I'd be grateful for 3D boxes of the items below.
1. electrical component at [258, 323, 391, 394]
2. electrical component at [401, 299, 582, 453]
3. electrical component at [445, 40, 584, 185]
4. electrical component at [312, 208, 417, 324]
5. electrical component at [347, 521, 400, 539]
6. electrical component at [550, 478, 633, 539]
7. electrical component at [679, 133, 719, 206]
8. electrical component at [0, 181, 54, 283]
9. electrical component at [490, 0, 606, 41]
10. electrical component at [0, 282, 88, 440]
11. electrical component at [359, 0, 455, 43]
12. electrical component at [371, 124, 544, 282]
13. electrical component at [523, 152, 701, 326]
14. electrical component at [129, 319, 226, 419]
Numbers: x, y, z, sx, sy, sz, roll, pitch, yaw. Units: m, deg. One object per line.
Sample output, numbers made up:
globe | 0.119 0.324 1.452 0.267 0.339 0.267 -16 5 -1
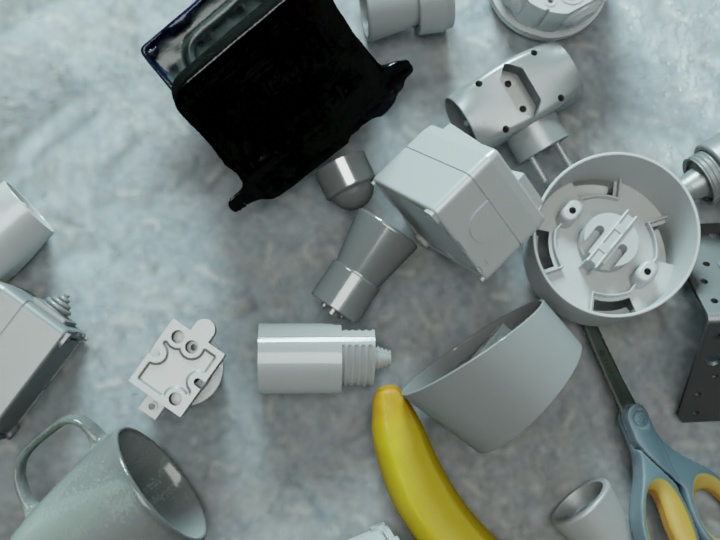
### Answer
electrical component | -0.022 0.054 0.660 0.081 0.043 0.043 0 85 -3
electrical component | 0.080 0.059 0.640 0.064 0.099 0.099 43 84 -5
electrical component | 0.106 -0.093 0.681 0.077 0.043 0.079 -30 87 -6
electrical component | 0.000 0.000 0.668 0.044 0.044 0.065 34 89 0
electrical component | -0.002 0.194 0.639 0.096 0.061 0.061 -21 86 -5
electrical component | 0.154 0.167 0.662 0.044 0.044 0.065 -38 93 -6
electrical component | 0.226 -0.061 0.686 0.062 0.043 0.043 -29 87 -4
electrical component | -0.242 -0.026 0.654 0.077 0.043 0.079 -42 88 -6
electrical component | 0.124 -0.191 0.687 0.080 0.051 0.080 0 85 -3
electrical component | -0.211 0.048 0.640 0.061 0.061 0.096 36 84 0
electrical component | 0.029 -0.170 0.683 0.055 0.045 0.045 -8 85 -4
electrical component | 0.058 -0.046 0.652 0.061 0.096 0.061 -44 120 -6
electrical component | 0.152 -0.016 0.663 0.099 0.064 0.099 2 72 -7
electrical component | -0.108 0.059 0.648 0.048 0.055 0.066 35 84 0
